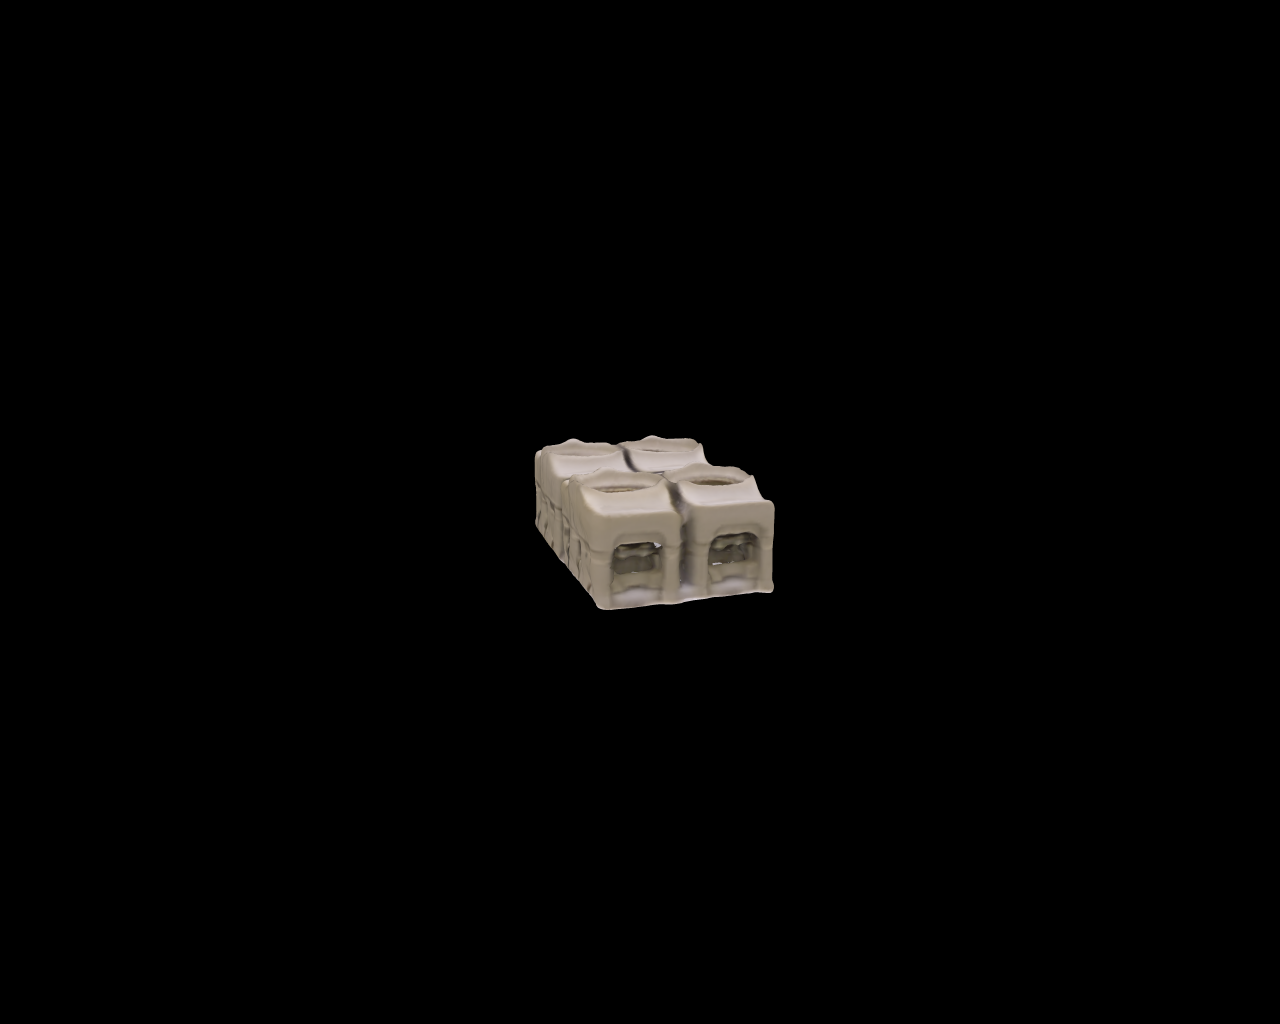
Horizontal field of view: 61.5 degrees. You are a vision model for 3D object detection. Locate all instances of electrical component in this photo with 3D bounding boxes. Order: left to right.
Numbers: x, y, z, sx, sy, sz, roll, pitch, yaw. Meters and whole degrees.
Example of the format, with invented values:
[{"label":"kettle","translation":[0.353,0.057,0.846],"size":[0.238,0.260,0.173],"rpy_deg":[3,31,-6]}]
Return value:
[{"label":"electrical component","translation":[0.001,-0.003,0.650],"size":[0.105,0.060,0.186],"rpy_deg":[-4,15,-15]}]
